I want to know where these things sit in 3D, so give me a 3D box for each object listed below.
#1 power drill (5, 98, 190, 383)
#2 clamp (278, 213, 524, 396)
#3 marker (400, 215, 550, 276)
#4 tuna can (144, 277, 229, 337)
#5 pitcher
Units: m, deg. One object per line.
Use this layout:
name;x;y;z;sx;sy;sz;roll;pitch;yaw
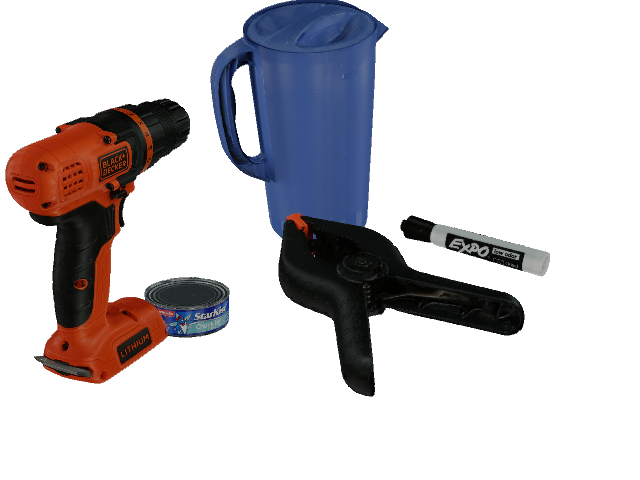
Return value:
power drill;-0.154;-0.004;0.791;0.057;0.188;0.184;11;24;26
clamp;0.021;0.033;0.639;0.120;0.039;0.172;-19;32;-39
marker;0.117;0.003;0.824;0.121;0.020;0.020;17;8;28
tuna can;-0.134;0.067;1.078;0.086;0.034;0.086;1;18;0
pitcher;-0.016;-0.115;1.105;0.149;0.243;0.144;9;36;16
